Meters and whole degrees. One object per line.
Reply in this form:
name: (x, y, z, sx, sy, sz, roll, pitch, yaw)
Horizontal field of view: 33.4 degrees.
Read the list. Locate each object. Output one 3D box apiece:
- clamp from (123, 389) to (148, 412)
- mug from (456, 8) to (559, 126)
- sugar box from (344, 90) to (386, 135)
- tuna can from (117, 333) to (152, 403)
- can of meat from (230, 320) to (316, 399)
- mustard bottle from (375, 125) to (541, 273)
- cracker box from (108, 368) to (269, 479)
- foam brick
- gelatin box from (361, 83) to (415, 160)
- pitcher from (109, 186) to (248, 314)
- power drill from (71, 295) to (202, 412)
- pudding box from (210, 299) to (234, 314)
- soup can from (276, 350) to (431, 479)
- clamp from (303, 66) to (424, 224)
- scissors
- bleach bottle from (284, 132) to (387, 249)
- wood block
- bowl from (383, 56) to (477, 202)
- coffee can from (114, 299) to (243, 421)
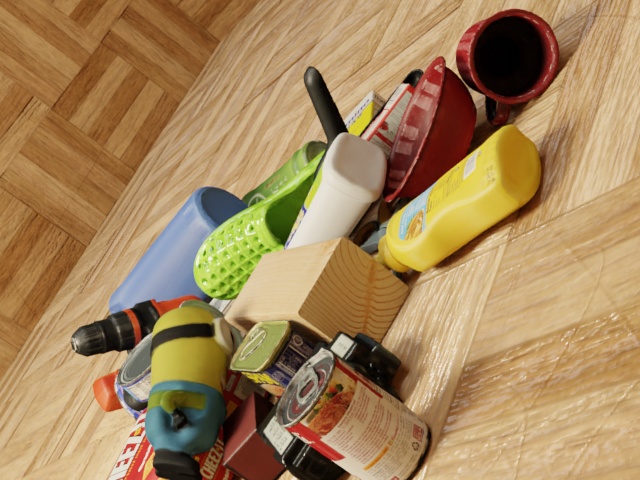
clamp: (-0.176, 0.151, 1.228, 0.120, 0.039, 0.172, -47, 17, -24)
mug: (0.186, -0.176, 1.095, 0.081, 0.093, 0.117, -126, 37, -78)
sugar box: (0.052, -0.125, 1.408, 0.093, 0.048, 0.176, -46, 19, 23)
tuna can: (-0.179, 0.134, 1.158, 0.086, 0.033, 0.086, -38, 21, 17)
can of meat: (-0.028, 0.125, 1.036, 0.057, 0.084, 0.102, -58, 17, -17)
mustard bottle: (0.117, -0.023, 0.990, 0.192, 0.058, 0.096, -39, 20, 39)
cracker box: (-0.156, 0.232, 1.185, 0.214, 0.072, 0.164, -37, 22, 44)
foam brick: (-0.059, 0.194, 1.033, 0.051, 0.053, 0.078, -49, 18, 12)
gelatin box: (0.098, -0.123, 1.226, 0.089, 0.073, 0.030, -53, 17, 0)
pitcher: (-0.185, 0.039, 1.532, 0.243, 0.145, 0.149, -51, 21, 30)
power drill: (-0.251, 0.155, 1.420, 0.057, 0.184, 0.188, 60, 145, 27)
pudding box: (-0.115, 0.084, 1.442, 0.113, 0.039, 0.090, -54, 16, 1)
soup can: (0.026, 0.141, 0.819, 0.069, 0.102, 0.068, -47, 17, 19)
clamp: (0.032, -0.108, 1.247, 0.036, 0.164, 0.210, 36, 116, 51)
scissors: (0.063, 0.012, 1.144, 0.096, 0.016, 0.201, -45, 18, 31)
bleach bottle: (-0.008, 0.001, 1.217, 0.251, 0.068, 0.102, -60, 9, 36)
wood block: (-0.008, 0.066, 1.095, 0.090, 0.090, 0.206, -58, 18, -18)
bowl: (0.120, -0.108, 1.118, 0.162, 0.055, 0.162, -162, 91, -82)
coffee can: (-0.175, 0.158, 1.337, 0.140, 0.102, 0.103, -46, 17, 21)
